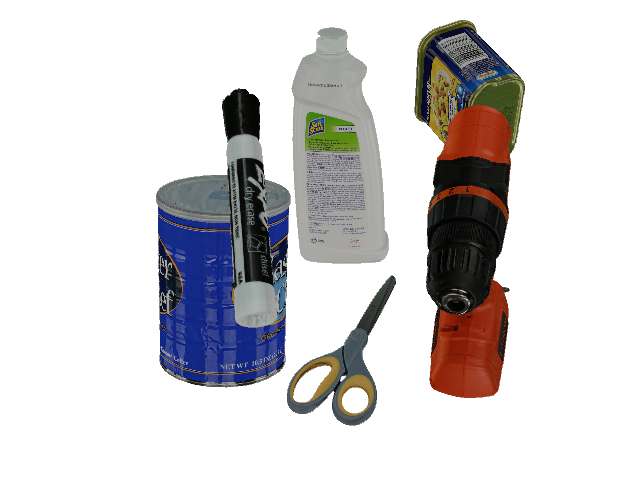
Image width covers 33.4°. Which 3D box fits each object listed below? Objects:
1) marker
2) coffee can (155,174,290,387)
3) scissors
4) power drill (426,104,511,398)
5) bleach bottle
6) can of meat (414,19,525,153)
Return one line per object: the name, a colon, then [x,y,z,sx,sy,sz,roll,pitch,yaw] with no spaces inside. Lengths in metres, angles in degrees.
marker: [-0.034,-0.018,0.502,0.020,0.121,0.020,-5,-25,-3]
coffee can: [-0.076,0.029,0.838,0.103,0.140,0.103,2,20,-1]
scissors: [0.049,0.114,1.082,0.096,0.016,0.201,31,54,27]
power drill: [0.105,0.026,0.754,0.057,0.188,0.184,6,45,12]
bleach bottle: [0.022,-0.098,1.120,0.102,0.251,0.068,0,30,2]
can of meat: [0.126,-0.120,0.905,0.057,0.102,0.084,-20,49,-16]
